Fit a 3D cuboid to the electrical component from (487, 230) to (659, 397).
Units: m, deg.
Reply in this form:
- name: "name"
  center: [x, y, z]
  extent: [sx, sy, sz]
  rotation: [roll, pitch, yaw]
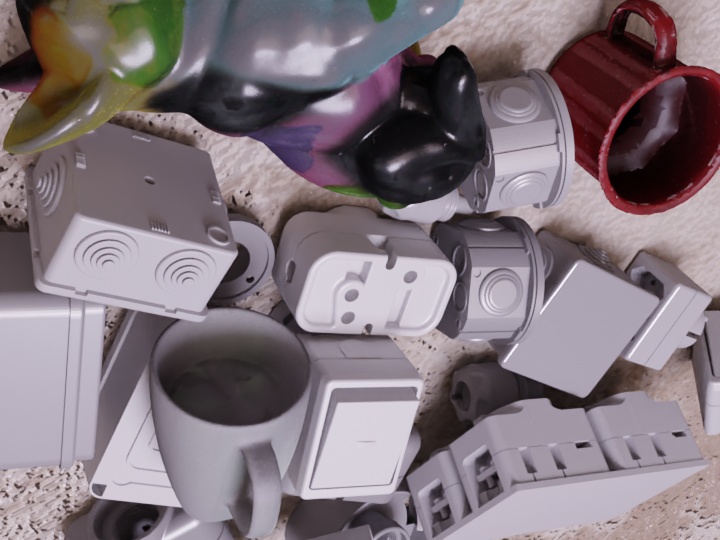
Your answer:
- name: "electrical component"
  center: [0.138, 0.029, 0.729]
  extent: [0.100, 0.048, 0.099]
  rotation: [23, 109, -35]

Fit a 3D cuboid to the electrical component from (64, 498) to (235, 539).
- name: "electrical component"
  center: [-0.136, 0.171, 0.687]
  extent: [0.095, 0.053, 0.059]
  rotation: [-27, 129, -7]

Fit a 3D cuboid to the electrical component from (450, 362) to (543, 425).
- name: "electrical component"
  center: [0.098, 0.085, 0.751]
  extent: [0.062, 0.043, 0.043]
  rotation: [-3, 122, -26]

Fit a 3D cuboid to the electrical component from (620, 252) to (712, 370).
- name: "electrical component"
  center: [0.221, 0.034, 0.774]
  extent: [0.077, 0.047, 0.065]
  rotation: [18, 112, -34]

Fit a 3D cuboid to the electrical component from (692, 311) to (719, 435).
- name: "electrical component"
  center: [0.284, 0.068, 0.802]
  extent: [0.062, 0.096, 0.061]
  rotation: [-2, 128, 11]

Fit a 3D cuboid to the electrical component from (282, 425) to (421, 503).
- name: "electrical component"
  center: [-0.012, 0.111, 0.708]
  extent: [0.095, 0.053, 0.059]
  rotation: [13, 115, -32]

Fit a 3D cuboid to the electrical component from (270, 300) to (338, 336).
- name: "electrical component"
  center: [-0.026, 0.047, 0.662]
  extent: [0.055, 0.047, 0.055]
  rotation: [-13, 126, -18]

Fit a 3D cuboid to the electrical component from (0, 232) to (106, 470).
- name: "electrical component"
  center: [-0.171, 0.042, 0.569]
  extent: [0.057, 0.078, 0.113]
  rotation: [-1, 121, -22]

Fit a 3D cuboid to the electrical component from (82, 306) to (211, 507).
- name: "electrical component"
  center: [-0.113, 0.077, 0.633]
  extent: [0.078, 0.057, 0.113]
  rotation: [15, 114, -33]

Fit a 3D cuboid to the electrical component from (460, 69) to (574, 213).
- name: "electrical component"
  center: [0.086, -0.073, 0.617]
  extent: [0.051, 0.080, 0.080]
  rotation: [-11, 125, -13]

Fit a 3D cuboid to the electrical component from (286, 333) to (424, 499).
- name: "electrical component"
  center: [-0.008, 0.091, 0.623]
  extent: [0.062, 0.061, 0.096]
  rotation: [2, 115, -25]

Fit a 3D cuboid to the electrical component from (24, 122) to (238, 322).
- name: "electrical component"
  center: [-0.114, -0.028, 0.538]
  extent: [0.100, 0.099, 0.048]
  rotation: [14, 127, -32]

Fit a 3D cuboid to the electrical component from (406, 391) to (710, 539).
- name: "electrical component"
  center: [0.138, 0.139, 0.759]
  extent: [0.186, 0.060, 0.105]
  rotation: [1, 148, -35]

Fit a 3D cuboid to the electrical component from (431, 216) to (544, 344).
- name: "electrical component"
  center: [0.076, 0.006, 0.665]
  extent: [0.051, 0.080, 0.080]
  rotation: [0, 121, -20]

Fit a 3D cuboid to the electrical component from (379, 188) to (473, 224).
- name: "electrical component"
  center: [0.042, -0.044, 0.643]
  extent: [0.061, 0.035, 0.035]
  rotation: [11, 116, -34]

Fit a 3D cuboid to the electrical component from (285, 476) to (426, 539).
- name: "electrical component"
  center: [0.002, 0.188, 0.775]
  extent: [0.099, 0.064, 0.099]
  rotation: [-12, 115, -28]

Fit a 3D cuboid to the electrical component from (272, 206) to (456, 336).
- name: "electrical component"
  center: [0.000, 0.000, 0.635]
  extent: [0.095, 0.059, 0.053]
  rotation: [4, 120, -28]
